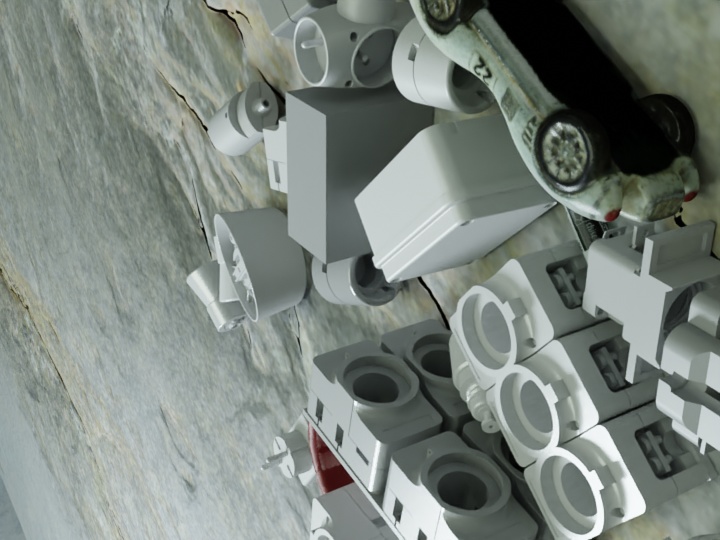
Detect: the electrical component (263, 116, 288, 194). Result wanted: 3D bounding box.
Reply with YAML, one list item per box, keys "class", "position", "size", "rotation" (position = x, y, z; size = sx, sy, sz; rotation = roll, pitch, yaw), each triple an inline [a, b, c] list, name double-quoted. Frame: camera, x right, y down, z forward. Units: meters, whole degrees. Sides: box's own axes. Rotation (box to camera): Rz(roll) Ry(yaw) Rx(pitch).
- class: "electrical component"
  position: [-0.030, -0.087, 0.802]
  size: [0.089, 0.050, 0.055]
  rotation: [21, 122, 56]

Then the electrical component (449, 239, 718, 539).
- class: "electrical component"
  position: [0.118, 0.071, 0.610]
  size: [0.150, 0.062, 0.089]
  rotation: [65, 150, 17]

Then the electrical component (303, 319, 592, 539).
- class: "electrical component"
  position: [0.057, 0.114, 0.695]
  size: [0.186, 0.105, 0.060]
  rotation: [46, 141, 40]

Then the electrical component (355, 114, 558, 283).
- class: "electrical component"
  position: [0.056, -0.041, 0.646]
  size: [0.113, 0.078, 0.057]
  rotation: [-41, 65, 59]

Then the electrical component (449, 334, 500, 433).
- class: "electrical component"
  position: [0.078, 0.067, 0.675]
  size: [0.078, 0.040, 0.040]
  rotation: [-92, 12, -46]

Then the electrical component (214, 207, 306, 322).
- class: "electrical component"
  position: [-0.091, -0.006, 0.936]
  size: [0.099, 0.064, 0.099]
  rotation: [35, 134, 49]

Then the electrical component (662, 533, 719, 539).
- class: "electrical component"
  position: [0.181, 0.168, 0.566]
  size: [0.066, 0.048, 0.055]
  rotation: [58, 155, 26]

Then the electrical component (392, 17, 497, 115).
- class: "electrical component"
  position: [0.055, -0.121, 0.633]
  size: [0.047, 0.055, 0.055]
  rotation: [29, 129, 48]

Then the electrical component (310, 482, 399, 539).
- class: "electrical component"
  position: [0.004, 0.200, 0.764]
  size: [0.089, 0.056, 0.050]
  rotation: [43, 139, 43]

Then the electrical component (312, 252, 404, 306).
- class: "electrical component"
  position: [0.000, 0.000, 0.791]
  size: [0.047, 0.055, 0.055]
  rotation: [7, 110, 55]

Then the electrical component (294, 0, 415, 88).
- class: "electrical component"
  position: [0.003, -0.159, 0.678]
  size: [0.044, 0.077, 0.079]
  rotation: [46, 141, 40]

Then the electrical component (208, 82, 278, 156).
- class: "electrical component"
  position: [-0.093, -0.127, 0.900]
  size: [0.081, 0.043, 0.043]
  rotation: [-21, 85, 61]

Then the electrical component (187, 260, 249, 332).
- class: "electrical component"
  position: [-0.137, 0.028, 1.061]
  size: [0.065, 0.044, 0.044]
  rotation: [60, 149, 14]

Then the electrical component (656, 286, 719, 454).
- class: "electrical component"
  position: [0.179, 0.054, 0.499]
  size: [0.057, 0.058, 0.078]
  rotation: [38, 135, 51]

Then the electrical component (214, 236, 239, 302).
- class: "electrical component"
  position: [-0.115, -0.006, 1.004]
  size: [0.044, 0.044, 0.065]
  rotation: [-7, 94, 61]

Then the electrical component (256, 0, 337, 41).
- class: "electrical component"
  position: [-0.022, -0.194, 0.728]
  size: [0.077, 0.066, 0.047]
  rotation: [-30, 76, 31]

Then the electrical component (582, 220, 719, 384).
- class: "electrical component"
  position: [0.149, 0.011, 0.548]
  size: [0.064, 0.042, 0.081]
  rotation: [40, 136, 51]

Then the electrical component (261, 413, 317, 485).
- class: "electrical component"
  position: [-0.050, 0.156, 0.933]
  size: [0.047, 0.077, 0.065]
  rotation: [62, 149, 20]
